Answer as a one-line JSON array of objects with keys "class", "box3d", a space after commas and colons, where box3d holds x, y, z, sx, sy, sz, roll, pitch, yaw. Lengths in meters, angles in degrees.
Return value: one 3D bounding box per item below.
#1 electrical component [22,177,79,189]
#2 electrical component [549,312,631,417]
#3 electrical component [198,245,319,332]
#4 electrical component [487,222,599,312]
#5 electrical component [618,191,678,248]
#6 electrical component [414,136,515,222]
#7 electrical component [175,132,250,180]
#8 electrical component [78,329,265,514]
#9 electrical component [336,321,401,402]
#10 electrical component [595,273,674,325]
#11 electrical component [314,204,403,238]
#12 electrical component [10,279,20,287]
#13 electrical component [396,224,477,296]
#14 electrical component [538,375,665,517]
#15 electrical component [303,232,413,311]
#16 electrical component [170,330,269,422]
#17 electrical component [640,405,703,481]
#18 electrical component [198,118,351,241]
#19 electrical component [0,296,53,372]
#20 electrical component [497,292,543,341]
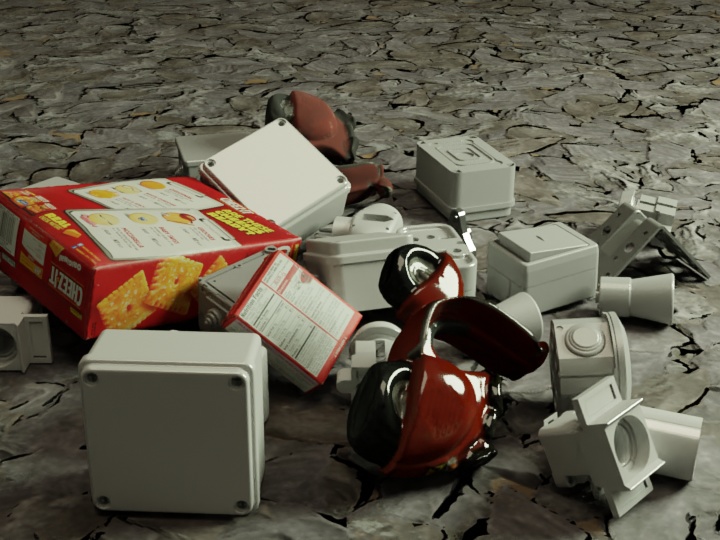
[{"class": "electrical component", "box3d": [-0.305, -0.050, 1.070, 0.100, 0.048, 0.100, 17, 30, 32]}, {"class": "electrical component", "box3d": [0.167, 0.071, 0.785, 0.051, 0.080, 0.080, -3, 25, 4]}, {"class": "electrical component", "box3d": [-0.089, 0.033, 0.881, 0.096, 0.061, 0.062, -27, 46, -37]}, {"class": "electrical component", "box3d": [0.168, -0.006, 0.962, 0.096, 0.061, 0.062, -15, 29, -22]}, {"class": "electrical component", "box3d": [0.288, -0.053, 1.089, 0.055, 0.048, 0.066, 15, 28, 13]}, {"class": "electrical component", "box3d": [0.113, -0.100, 1.171, 0.078, 0.057, 0.113, -8, 27, -17]}, {"class": "electrical component", "box3d": [-0.159, -0.117, 1.214, 0.100, 0.048, 0.099, -6, 26, -14]}, {"class": "electrical component", "box3d": [-0.118, 0.097, 0.692, 0.109, 0.108, 0.056, 1, 23, 2]}, {"class": "electrical component", "box3d": [0.016, 0.072, 0.822, 0.066, 0.048, 0.055, 0, 33, 0]}, {"class": "electrical component", "box3d": [0.238, 0.024, 0.931, 0.065, 0.044, 0.044, 2, 25, 15]}, {"class": "electrical component", "box3d": [-0.004, -0.032, 1.043, 0.079, 0.043, 0.077, 5, 26, 11]}, {"class": "electrical component", "box3d": [-0.282, -0.003, 0.983, 0.065, 0.044, 0.044, 6, 25, 0]}, {"class": "electrical component", "box3d": [0.065, 0.005, 0.947, 0.054, 0.059, 0.095, -5, 26, -11]}, {"class": "electrical component", "box3d": [0.155, 0.115, 0.700, 0.042, 0.081, 0.064, -23, 5, -42]}, {"class": "electrical component", "box3d": [0.000, 0.000, 0.916, 0.078, 0.057, 0.113, -7, 4, -14]}, {"class": "electrical component", "box3d": [-0.117, 0.084, 0.775, 0.096, 0.061, 0.061, 9, 27, 17]}, {"class": "electrical component", "box3d": [0.189, 0.114, 0.735, 0.081, 0.043, 0.043, 10, 27, 19]}, {"class": "electrical component", "box3d": [-0.085, -0.079, 1.056, 0.109, 0.056, 0.109, -35, 68, -28]}, {"class": "electrical component", "box3d": [-0.288, 0.050, 0.869, 0.081, 0.042, 0.063, 1, 24, -1]}, {"class": "electrical component", "box3d": [0.111, 0.047, 0.881, 0.065, 0.044, 0.044, -15, 29, -19]}]
